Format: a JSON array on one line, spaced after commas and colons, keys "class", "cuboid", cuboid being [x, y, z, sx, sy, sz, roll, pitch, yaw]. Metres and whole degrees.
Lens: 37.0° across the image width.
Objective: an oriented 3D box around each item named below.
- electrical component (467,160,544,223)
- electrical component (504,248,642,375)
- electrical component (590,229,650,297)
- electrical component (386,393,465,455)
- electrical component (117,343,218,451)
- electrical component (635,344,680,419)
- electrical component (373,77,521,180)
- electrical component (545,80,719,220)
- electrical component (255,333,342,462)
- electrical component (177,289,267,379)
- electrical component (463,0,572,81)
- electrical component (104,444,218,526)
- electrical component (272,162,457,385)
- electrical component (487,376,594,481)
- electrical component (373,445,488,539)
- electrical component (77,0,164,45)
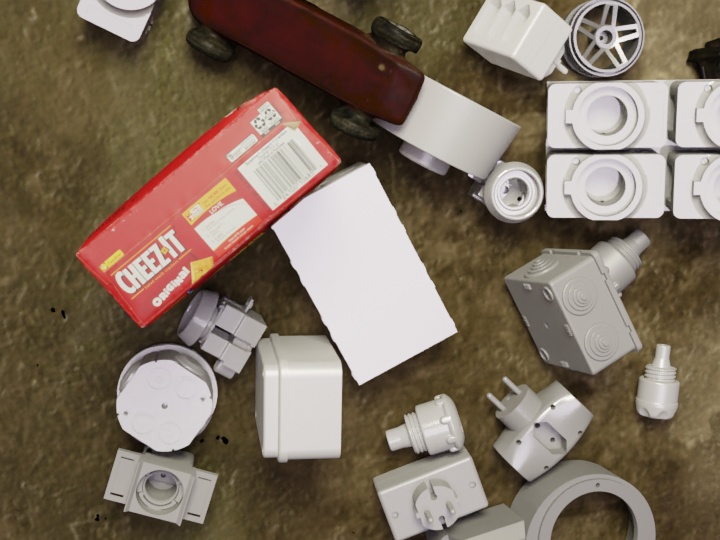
[{"class": "electrical component", "cuboid": [0.119, -0.063, 0.862, 0.066, 0.055, 0.048, 31, 94, -10]}, {"class": "electrical component", "cuboid": [0.168, 0.033, 0.861, 0.048, 0.100, 0.099, -30, 101, -14]}, {"class": "electrical component", "cuboid": [0.212, -0.007, 0.887, 0.062, 0.048, 0.048, -41, 101, -6]}, {"class": "electrical component", "cuboid": [0.053, 0.132, 0.890, 0.062, 0.048, 0.048, -18, 100, 3]}, {"class": "electrical component", "cuboid": [-0.154, 0.102, 0.858, 0.080, 0.051, 0.080, -1, 99, -6]}, {"class": "electrical component", "cuboid": [0.254, 0.094, 0.911, 0.035, 0.035, 0.061, 5, 96, -7]}, {"class": "electrical component", "cuboid": [0.061, -0.108, 0.825, 0.108, 0.108, 0.060, 26, 101, -9]}, {"class": "electrical component", "cuboid": [0.241, -0.095, 0.843, 0.186, 0.060, 0.105, 1, 101, 8]}, {"class": "electrical component", "cuboid": [-0.050, 0.097, 0.838, 0.057, 0.113, 0.078, 0, 98, -9]}, {"class": "electrical component", "cuboid": [-0.111, 0.046, 0.858, 0.055, 0.048, 0.066, 30, 94, -17]}, {"class": "electrical component", "cuboid": [0.135, -0.176, 0.846, 0.077, 0.066, 0.047, 28, 95, -39]}, {"class": "electrical component", "cuboid": [-0.159, 0.169, 0.861, 0.081, 0.064, 0.042, 17, 95, -9]}, {"class": "electrical component", "cuboid": [0.000, 0.000, 0.855, 0.089, 0.061, 0.150, -28, 100, -2]}, {"class": "electrical component", "cuboid": [0.141, 0.122, 0.898, 0.079, 0.043, 0.077, 43, 92, -10]}, {"class": "electrical component", "cuboid": [0.061, 0.188, 0.882, 0.083, 0.075, 0.047, -21, 100, -3]}, {"class": "electrical component", "cuboid": [-0.170, -0.220, 0.806, 0.050, 0.055, 0.089, 25, 95, -9]}]
